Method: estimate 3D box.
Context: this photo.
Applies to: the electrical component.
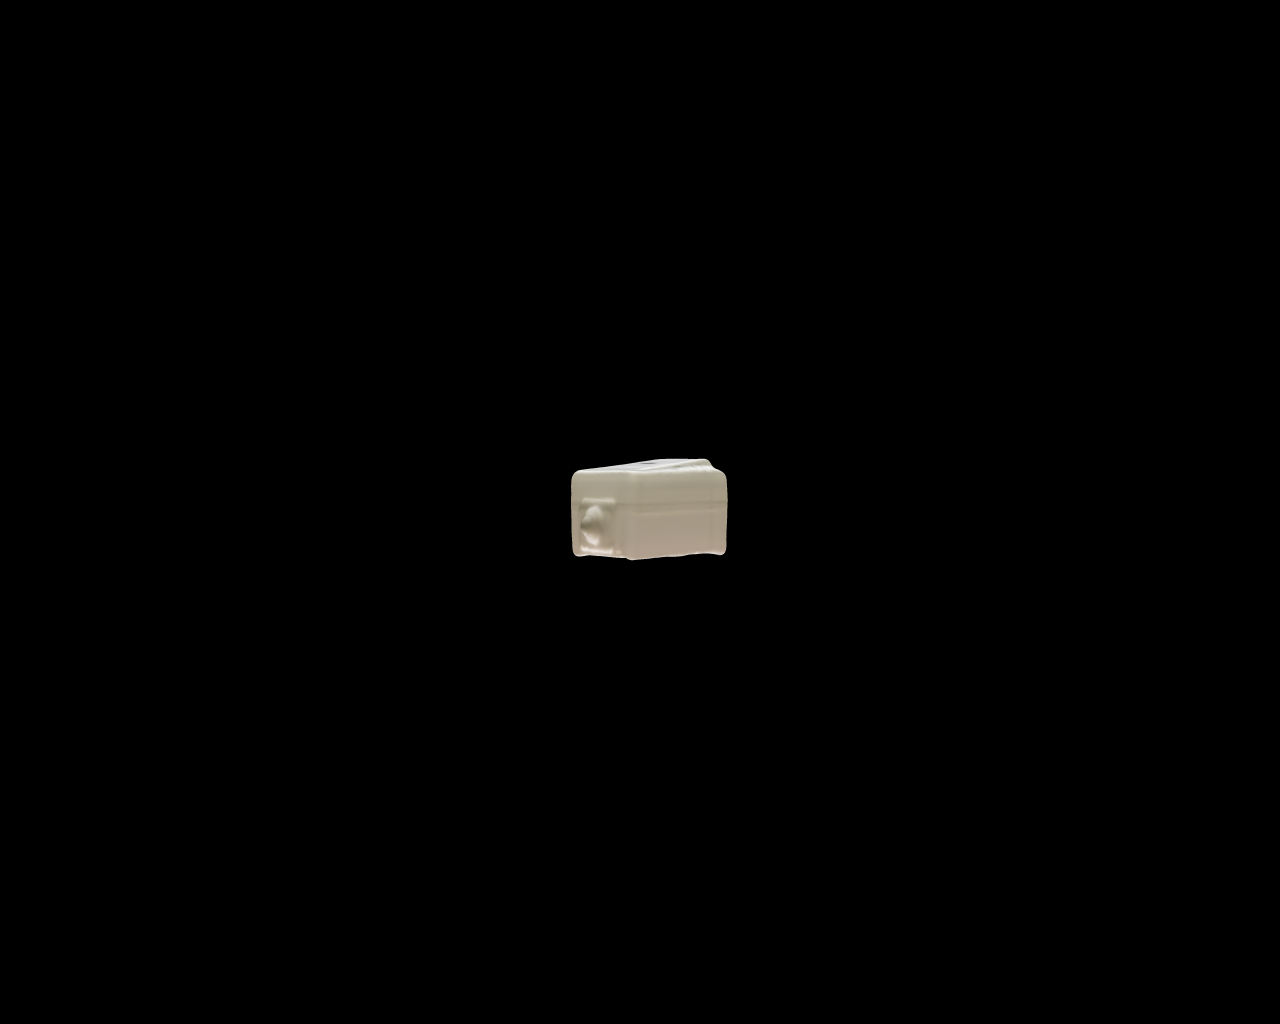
[{"bbox_3d":[0.001,-0.003,0.650,0.096,0.061,0.061,-2,3,-40],"label":"electrical component"}]
